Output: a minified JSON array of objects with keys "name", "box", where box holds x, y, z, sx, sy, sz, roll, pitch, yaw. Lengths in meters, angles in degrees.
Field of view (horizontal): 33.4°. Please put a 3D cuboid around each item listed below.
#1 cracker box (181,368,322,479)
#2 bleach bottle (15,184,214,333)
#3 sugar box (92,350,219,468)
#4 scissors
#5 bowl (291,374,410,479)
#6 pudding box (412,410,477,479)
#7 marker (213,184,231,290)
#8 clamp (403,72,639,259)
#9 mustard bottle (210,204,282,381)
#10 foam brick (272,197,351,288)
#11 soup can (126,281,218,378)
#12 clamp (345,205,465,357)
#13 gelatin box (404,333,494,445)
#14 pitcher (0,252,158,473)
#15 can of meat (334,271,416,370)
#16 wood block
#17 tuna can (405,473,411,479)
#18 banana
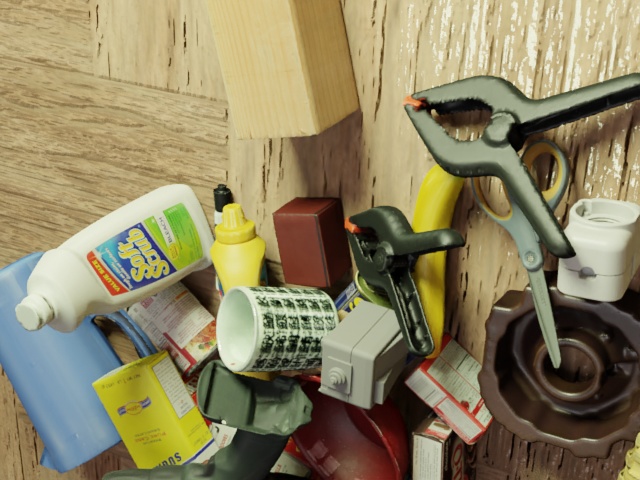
[{"name":"cracker box","box":[-0.082,0.261,1.211,0.214,0.072,0.164,24,121,20]},{"name":"bleach bottle","box":[-0.203,0.030,1.059,0.068,0.250,0.102,-9,108,32]},{"name":"sugar box","box":[-0.169,0.215,1.170,0.094,0.048,0.176,-22,97,36]},{"name":"scissors","box":[0.197,0.001,0.923,0.096,0.016,0.202,-33,73,26]},{"name":"bowl","box":[0.036,0.189,1.062,0.162,0.055,0.162,32,139,32]},{"name":"pudding box","box":[0.124,0.220,1.062,0.039,0.089,0.113,9,116,27]},{"name":"marker","box":[-0.102,-0.002,1.131,0.020,0.020,0.121,13,118,24]},{"name":"clamp","box":[0.166,-0.095,0.897,0.210,0.036,0.164,31,86,35]},{"name":"mustard bottle","box":[-0.078,0.055,1.097,0.058,0.096,0.191,-6,111,1]},{"name":"foam brick","box":[-0.007,0.001,1.058,0.051,0.052,0.078,1,111,29]},{"name":"soup can","box":[-0.155,0.092,1.175,0.102,0.068,0.069,46,126,4]},{"name":"clamp","box":[0.070,0.028,0.977,0.172,0.039,0.120,35,113,60]},{"name":"gelatin box","box":[0.133,0.143,1.031,0.089,0.073,0.030,44,127,4]},{"name":"pitcher","box":[-0.298,0.134,1.251,0.145,0.149,0.243,-27,94,51]},{"name":"can of meat","box":[0.057,0.085,1.058,0.102,0.057,0.084,44,128,4]},{"name":"wood block","box":[-0.039,-0.202,0.958,0.091,0.090,0.206,0,113,31]},{"name":"tuna can","box":[0.060,0.273,1.127,0.086,0.086,0.034,-37,89,36]},{"name":"banana","box":[0.105,0.009,0.988,0.037,0.069,0.198,3,110,-10]}]
